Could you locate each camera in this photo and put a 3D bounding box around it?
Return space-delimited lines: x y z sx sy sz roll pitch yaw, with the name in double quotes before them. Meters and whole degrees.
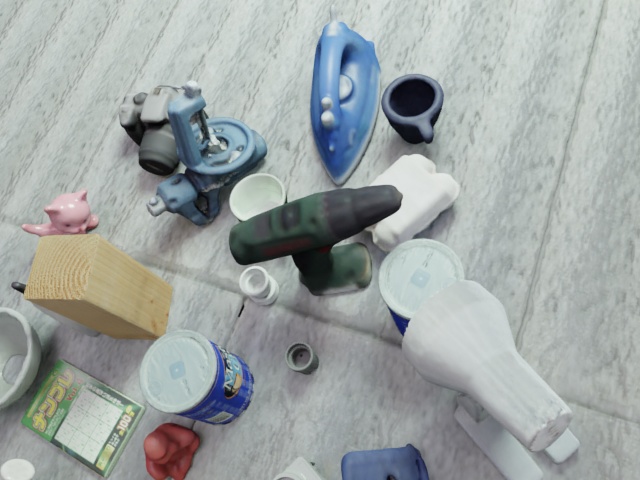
"camera" -0.283 -0.188 0.985 0.143 0.101 0.137 4 68 17

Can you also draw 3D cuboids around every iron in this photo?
"iron" 0.027 -0.230 0.898 0.118 0.142 0.258 -2 66 15

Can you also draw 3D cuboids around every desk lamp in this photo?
"desk lamp" 0.197 0.164 0.637 0.118 0.214 0.202 -39 63 -4

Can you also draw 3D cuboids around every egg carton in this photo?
"egg carton" 0.122 -0.054 0.835 0.150 0.069 0.107 -43 63 -6

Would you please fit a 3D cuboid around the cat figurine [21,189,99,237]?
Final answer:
"cat figurine" -0.424 -0.032 0.944 0.127 0.118 0.067 -19 63 6

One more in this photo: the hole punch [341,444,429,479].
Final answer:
"hole punch" 0.081 0.300 0.677 0.101 0.091 0.108 -13 64 10

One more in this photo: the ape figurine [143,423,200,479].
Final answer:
"ape figurine" -0.205 0.278 0.763 0.078 0.092 0.076 -29 63 1

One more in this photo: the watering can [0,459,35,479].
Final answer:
"watering can" -0.436 0.358 0.732 0.100 0.194 0.173 16 72 21

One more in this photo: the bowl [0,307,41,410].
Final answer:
"bowl" -0.496 0.193 0.888 0.167 0.075 0.167 -6 66 13

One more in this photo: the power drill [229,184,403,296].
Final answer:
"power drill" 0.007 0.003 0.762 0.229 0.209 0.075 -12 64 10

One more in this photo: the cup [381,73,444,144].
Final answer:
"cup" 0.149 -0.179 0.869 0.091 0.095 0.117 -22 63 5

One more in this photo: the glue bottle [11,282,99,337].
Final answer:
"glue bottle" -0.392 0.093 0.849 0.078 0.173 0.037 33 79 25

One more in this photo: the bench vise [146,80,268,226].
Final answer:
"bench vise" -0.181 -0.122 0.861 0.121 0.220 0.207 22 74 23
